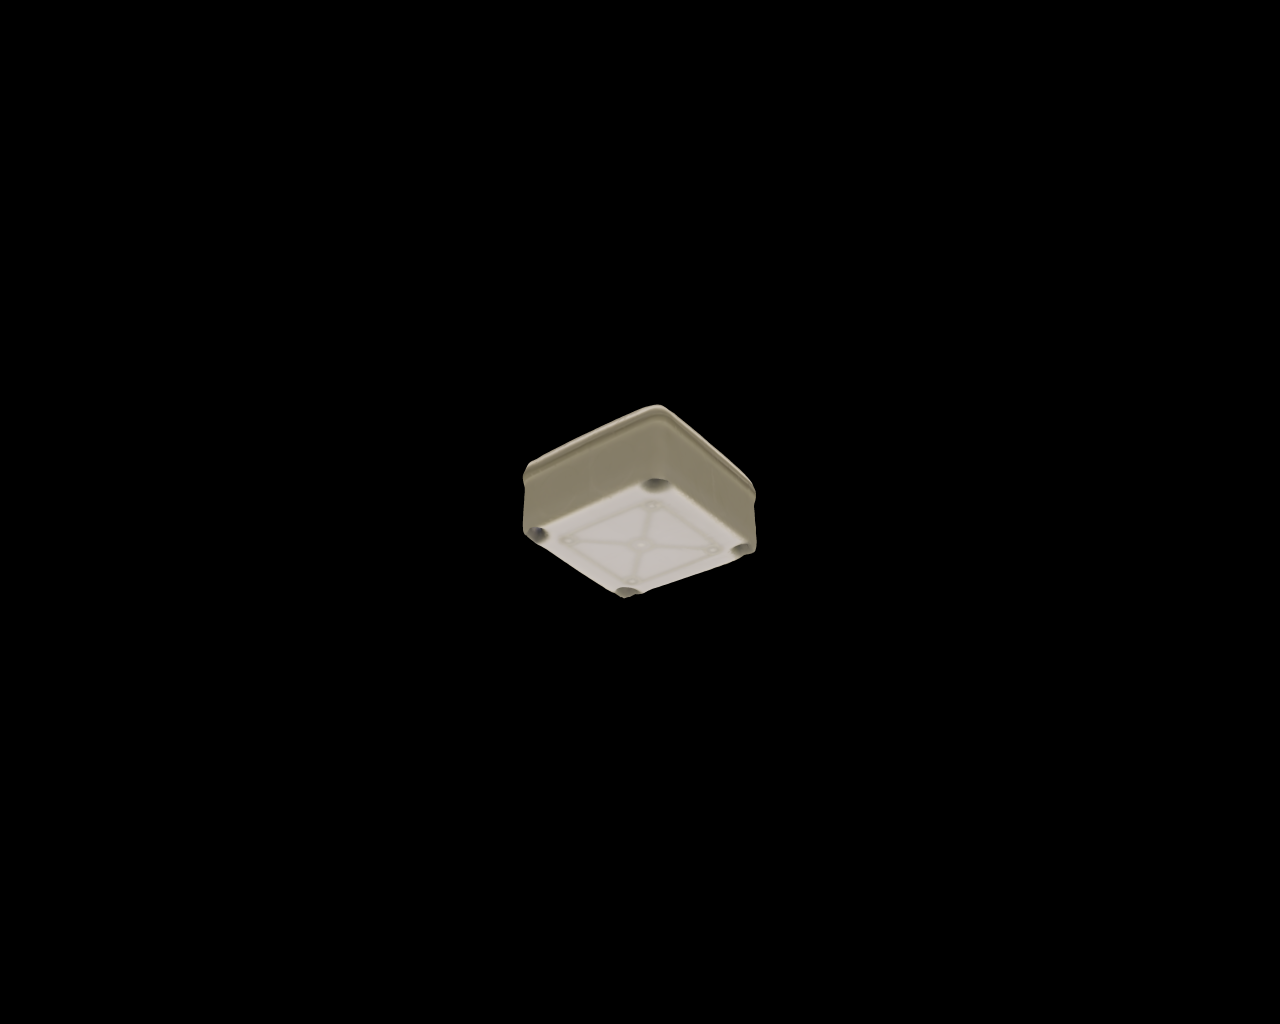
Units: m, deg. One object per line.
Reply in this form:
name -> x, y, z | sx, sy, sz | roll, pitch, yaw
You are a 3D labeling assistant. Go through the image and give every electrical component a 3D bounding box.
electrical component -> 0.001, -0.003, 0.650 | 0.108, 0.056, 0.108 | -22, -39, 30
